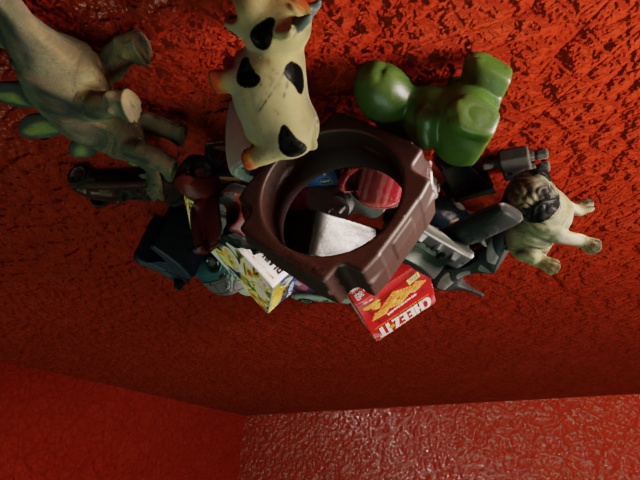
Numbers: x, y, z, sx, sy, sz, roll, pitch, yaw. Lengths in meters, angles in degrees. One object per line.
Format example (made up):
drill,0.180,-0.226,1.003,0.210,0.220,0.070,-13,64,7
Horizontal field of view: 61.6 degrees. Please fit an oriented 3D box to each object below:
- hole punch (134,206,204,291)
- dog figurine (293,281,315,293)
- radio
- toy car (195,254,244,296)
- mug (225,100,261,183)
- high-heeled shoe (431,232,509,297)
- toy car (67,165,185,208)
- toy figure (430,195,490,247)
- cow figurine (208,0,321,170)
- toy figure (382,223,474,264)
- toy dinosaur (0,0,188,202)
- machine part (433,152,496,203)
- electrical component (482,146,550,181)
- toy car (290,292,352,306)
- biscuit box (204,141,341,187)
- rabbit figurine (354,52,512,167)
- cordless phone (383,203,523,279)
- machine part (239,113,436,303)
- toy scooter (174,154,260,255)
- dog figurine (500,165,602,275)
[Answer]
hole punch,-0.264,0.005,0.995,0.115,0.142,0.092,30,141,-23
dog figurine,-0.009,0.073,1.122,0.219,0.108,0.191,19,146,-34
radio,-0.002,-0.003,0.907,0.131,0.073,0.230,15,178,-24
toy car,-0.195,0.062,1.090,0.162,0.103,0.109,-17,-174,39
mug,-0.096,-0.128,0.721,0.080,0.107,0.109,24,145,-33
high-heeled shoe,0.287,0.024,1.064,0.145,0.086,0.248,29,140,20
toy car,-0.323,-0.086,0.897,0.202,0.053,0.089,-1,157,7
toy figure,0.241,-0.032,0.926,0.154,0.064,0.058,19,139,-27
cow figurine,-0.049,-0.179,0.585,0.127,0.085,0.194,-6,123,17
toy figure,0.196,-0.004,0.973,0.180,0.082,0.089,15,141,-14
toy dinosaur,-0.298,-0.184,0.641,0.199,0.105,0.470,2,149,9
machine part,0.218,-0.097,0.827,0.084,0.039,0.138,-6,154,30
electrical component,0.293,-0.112,0.804,0.094,0.021,0.063,-9,152,22
toy car,0.029,0.107,1.223,0.202,0.073,0.056,5,157,-4
biscuit box,-0.072,-0.113,0.801,0.203,0.059,0.062,-4,153,13
rabbit figurine,0.123,-0.164,0.656,0.170,0.121,0.159,22,161,4
cordless phone,0.195,-0.023,0.811,0.146,0.089,0.184,28,147,-20
machine part,0.022,-0.041,0.653,0.202,0.201,0.087,30,166,27
toy scooter,-0.128,-0.029,0.759,0.075,0.135,0.183,-22,147,38
dog figurine,0.325,-0.035,0.854,0.190,0.121,0.172,22,138,-30
